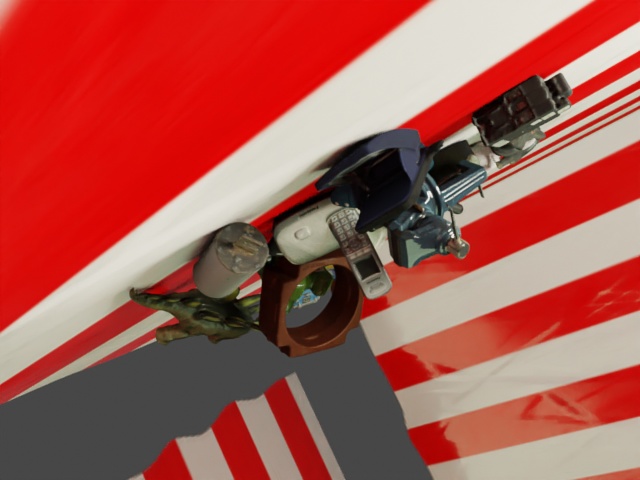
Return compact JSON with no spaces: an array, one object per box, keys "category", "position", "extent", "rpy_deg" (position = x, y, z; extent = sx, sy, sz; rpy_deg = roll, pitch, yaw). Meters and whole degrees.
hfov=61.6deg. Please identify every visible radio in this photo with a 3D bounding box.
[{"category":"radio","position":[0.177,-0.095,1.006],"extent":[0.230,0.073,0.131],"rpy_deg":[-26,174,2]}]

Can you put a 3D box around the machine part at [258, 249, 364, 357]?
[{"category":"machine part","position":[-0.015,0.112,1.040],"extent":[0.201,0.200,0.087],"rpy_deg":[-7,-157,-33]}]

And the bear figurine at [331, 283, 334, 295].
[{"category":"bear figurine","position":[0.065,0.082,1.512],"extent":[0.120,0.196,0.132],"rpy_deg":[-34,171,36]}]

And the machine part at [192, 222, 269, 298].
[{"category":"machine part","position":[-0.138,0.034,0.798],"extent":[0.079,0.079,0.243],"rpy_deg":[-23,174,-27]}]

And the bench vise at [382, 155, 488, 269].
[{"category":"bench vise","position":[0.185,-0.064,0.854],"extent":[0.241,0.128,0.224],"rpy_deg":[-33,-147,-21]}]

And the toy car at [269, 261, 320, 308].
[{"category":"toy car","position":[-0.063,0.078,1.274],"extent":[0.109,0.162,0.102],"rpy_deg":[-14,140,-24]}]

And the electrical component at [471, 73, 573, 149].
[{"category":"electrical component","position":[0.298,-0.189,0.784],"extent":[0.134,0.058,0.115],"rpy_deg":[-29,175,26]}]

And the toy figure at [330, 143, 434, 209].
[{"category":"toy figure","position":[0.087,-0.088,0.777],"extent":[0.154,0.064,0.058],"rpy_deg":[-30,-161,1]}]

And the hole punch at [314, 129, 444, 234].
[{"category":"hole punch","position":[0.069,-0.086,0.667],"extent":[0.142,0.092,0.116],"rpy_deg":[-36,-162,47]}]

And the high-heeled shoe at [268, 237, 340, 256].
[{"category":"high-heeled shoe","position":[-0.002,-0.003,1.018],"extent":[0.145,0.086,0.248],"rpy_deg":[-30,166,12]}]

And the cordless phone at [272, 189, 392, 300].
[{"category":"cordless phone","position":[0.022,0.023,0.855],"extent":[0.147,0.184,0.089],"rpy_deg":[-27,179,5]}]

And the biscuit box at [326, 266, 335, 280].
[{"category":"biscuit box","position":[0.014,0.042,1.285],"extent":[0.059,0.063,0.202],"rpy_deg":[-2,159,3]}]

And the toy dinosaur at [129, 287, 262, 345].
[{"category":"toy dinosaur","position":[-0.223,0.141,1.053],"extent":[0.199,0.105,0.471],"rpy_deg":[-15,163,27]}]

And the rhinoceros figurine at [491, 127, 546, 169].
[{"category":"rhinoceros figurine","position":[0.373,-0.190,1.015],"extent":[0.112,0.073,0.190],"rpy_deg":[-28,174,31]}]

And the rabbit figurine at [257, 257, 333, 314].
[{"category":"rabbit figurine","position":[-0.082,0.091,1.170],"extent":[0.121,0.159,0.170],"rpy_deg":[-17,150,-43]}]
